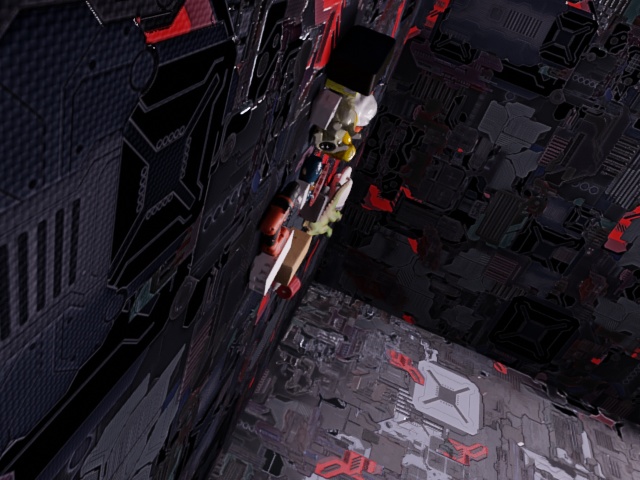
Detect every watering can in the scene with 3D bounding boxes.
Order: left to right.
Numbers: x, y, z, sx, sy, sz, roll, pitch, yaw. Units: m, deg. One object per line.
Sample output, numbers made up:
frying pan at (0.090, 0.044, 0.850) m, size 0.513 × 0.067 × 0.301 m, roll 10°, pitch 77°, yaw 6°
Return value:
watering can at (0.088, -0.245, 2.542) m, size 0.353 × 0.104 × 0.220 m, roll -56°, pitch 168°, yaw -65°

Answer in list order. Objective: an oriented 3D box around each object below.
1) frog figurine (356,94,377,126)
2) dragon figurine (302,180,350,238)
frog figurine at (0.130, -0.471, 1.833) m, size 0.162 × 0.122 × 0.135 m, roll -43°, pitch 125°, yaw -57°
dragon figurine at (0.007, -0.113, 2.248) m, size 0.411 × 0.123 × 0.241 m, roll -62°, pitch 167°, yaw -2°
